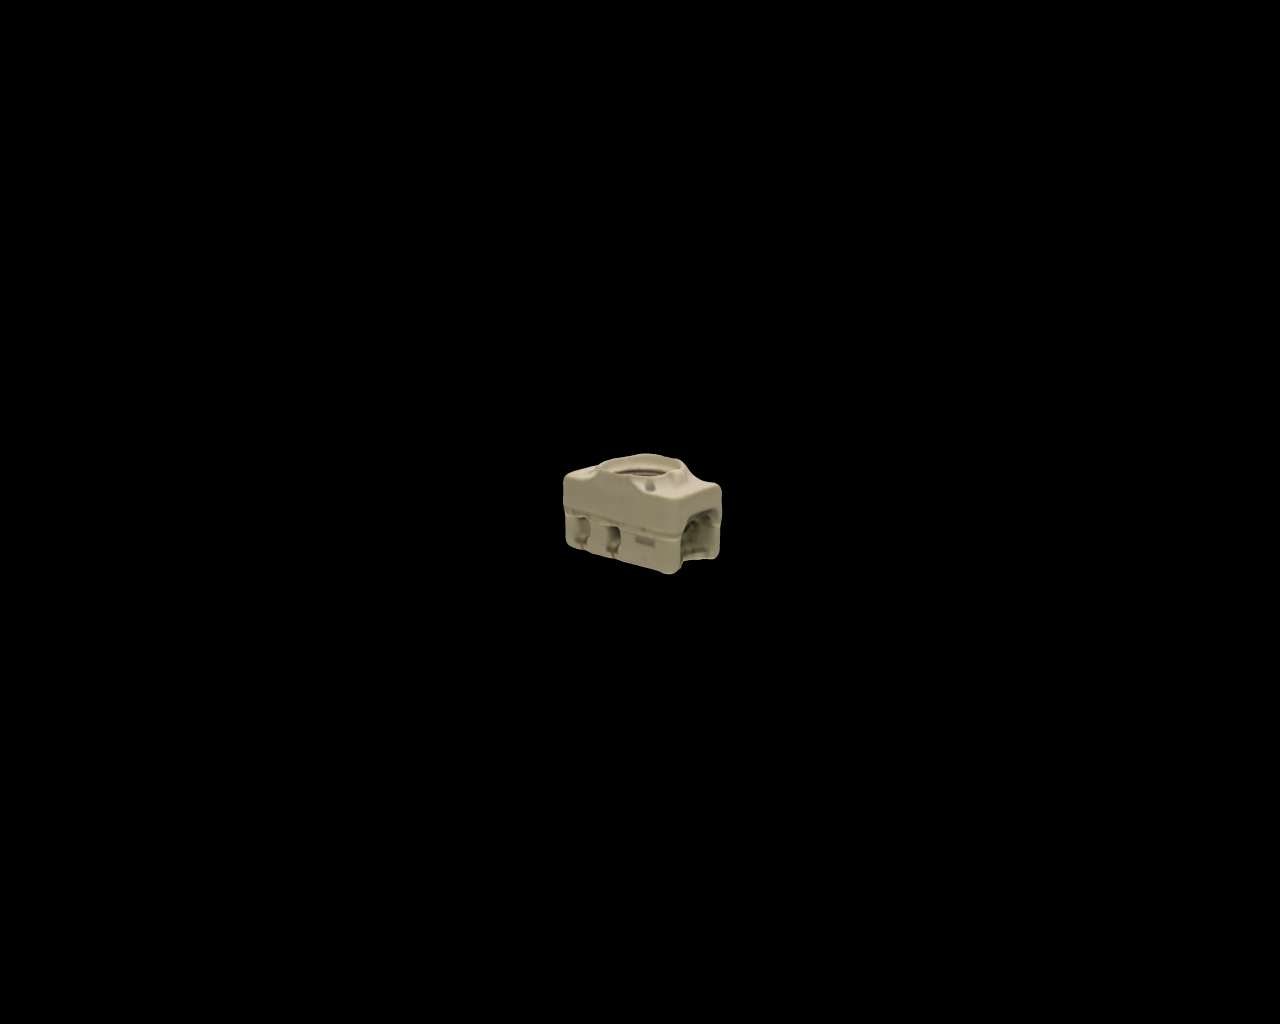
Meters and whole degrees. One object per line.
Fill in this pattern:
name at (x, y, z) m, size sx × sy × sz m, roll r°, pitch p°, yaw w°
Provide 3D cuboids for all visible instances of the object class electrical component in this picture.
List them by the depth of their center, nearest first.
electrical component at (0.001, -0.003, 0.650) m, size 0.089 × 0.055 × 0.050 m, roll 15°, pitch 22°, yaw 40°
